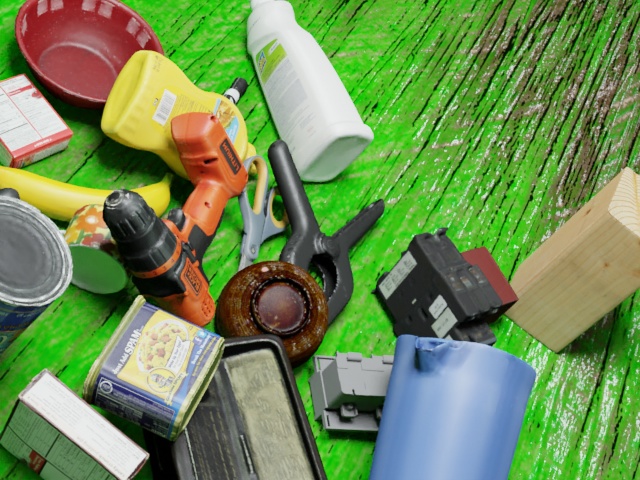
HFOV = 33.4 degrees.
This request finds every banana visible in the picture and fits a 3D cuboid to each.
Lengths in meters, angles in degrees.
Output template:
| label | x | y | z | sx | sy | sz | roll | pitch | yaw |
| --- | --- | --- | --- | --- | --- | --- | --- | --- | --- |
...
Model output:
| label | x | y | z | sx | sy | sz | roll | pitch | yaw |
| --- | --- | --- | --- | --- | --- | --- | --- | --- | --- |
| banana | -0.229 | -0.041 | 1.058 | 0.197 | 0.037 | 0.070 | 2 | 34 | -32 |

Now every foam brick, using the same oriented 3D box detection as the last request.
| label | x | y | z | sx | sy | sz | roll | pitch | yaw |
| --- | --- | --- | --- | --- | --- | --- | --- | --- | --- |
| foam brick | 0.177 | 0.055 | 1.214 | 0.051 | 0.053 | 0.078 | -14 | 64 | -37 |

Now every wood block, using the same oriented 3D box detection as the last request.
| label | x | y | z | sx | sy | sz | roll | pitch | yaw |
| --- | --- | --- | --- | --- | --- | --- | --- | --- | --- |
| wood block | 0.305 | 0.027 | 1.206 | 0.090 | 0.206 | 0.090 | 37 | 47 | -1 |

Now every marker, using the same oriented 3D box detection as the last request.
| label | x | y | z | sx | sy | sz | roll | pitch | yaw |
| --- | --- | --- | --- | --- | --- | --- | --- | --- | --- |
| marker | -0.112 | -0.149 | 1.218 | 0.020 | 0.020 | 0.121 | 33 | 46 | -5 |

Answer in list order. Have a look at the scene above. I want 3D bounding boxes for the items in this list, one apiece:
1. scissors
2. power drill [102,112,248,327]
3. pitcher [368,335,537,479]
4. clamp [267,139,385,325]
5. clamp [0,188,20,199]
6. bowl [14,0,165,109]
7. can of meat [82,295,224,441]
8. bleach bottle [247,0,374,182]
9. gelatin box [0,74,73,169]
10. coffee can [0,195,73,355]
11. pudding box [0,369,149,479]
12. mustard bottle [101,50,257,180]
| label | x | y | z | sx | sy | sz | roll | pitch | yaw |
| --- | --- | --- | --- | --- | --- | --- | --- | --- | --- |
| scissors | -0.062 | 0.010 | 1.125 | 0.096 | 0.016 | 0.202 | 24 | 61 | -50 |
| power drill | -0.134 | -0.032 | 1.017 | 0.057 | 0.184 | 0.187 | 0 | 51 | 21 |
| pitcher | 0.111 | 0.218 | 0.965 | 0.149 | 0.145 | 0.242 | 20 | 72 | -10 |
| clamp | -0.007 | 0.001 | 1.136 | 0.164 | 0.036 | 0.210 | 34 | 51 | -27 |
| clamp | -0.366 | -0.017 | 0.942 | 0.120 | 0.039 | 0.171 | 23 | 44 | 32 |
| bowl | -0.251 | -0.194 | 1.143 | 0.162 | 0.055 | 0.162 | 16 | 50 | -20 |
| can of meat | -0.135 | 0.107 | 0.885 | 0.084 | 0.057 | 0.102 | 24 | 47 | 4 |
| bleach bottle | -0.027 | -0.195 | 1.246 | 0.067 | 0.103 | 0.251 | 1 | 57 | -41 |
| gelatin box | -0.305 | -0.119 | 1.072 | 0.073 | 0.030 | 0.089 | -32 | 76 | -41 |
| coffee can | -0.282 | 0.043 | 0.872 | 0.102 | 0.141 | 0.103 | 28 | 41 | -28 |
| pudding box | -0.203 | 0.170 | 0.873 | 0.113 | 0.090 | 0.039 | 38 | 47 | 0 |
| mustard bottle | -0.133 | -0.114 | 1.124 | 0.191 | 0.058 | 0.096 | 30 | 79 | -41 |
